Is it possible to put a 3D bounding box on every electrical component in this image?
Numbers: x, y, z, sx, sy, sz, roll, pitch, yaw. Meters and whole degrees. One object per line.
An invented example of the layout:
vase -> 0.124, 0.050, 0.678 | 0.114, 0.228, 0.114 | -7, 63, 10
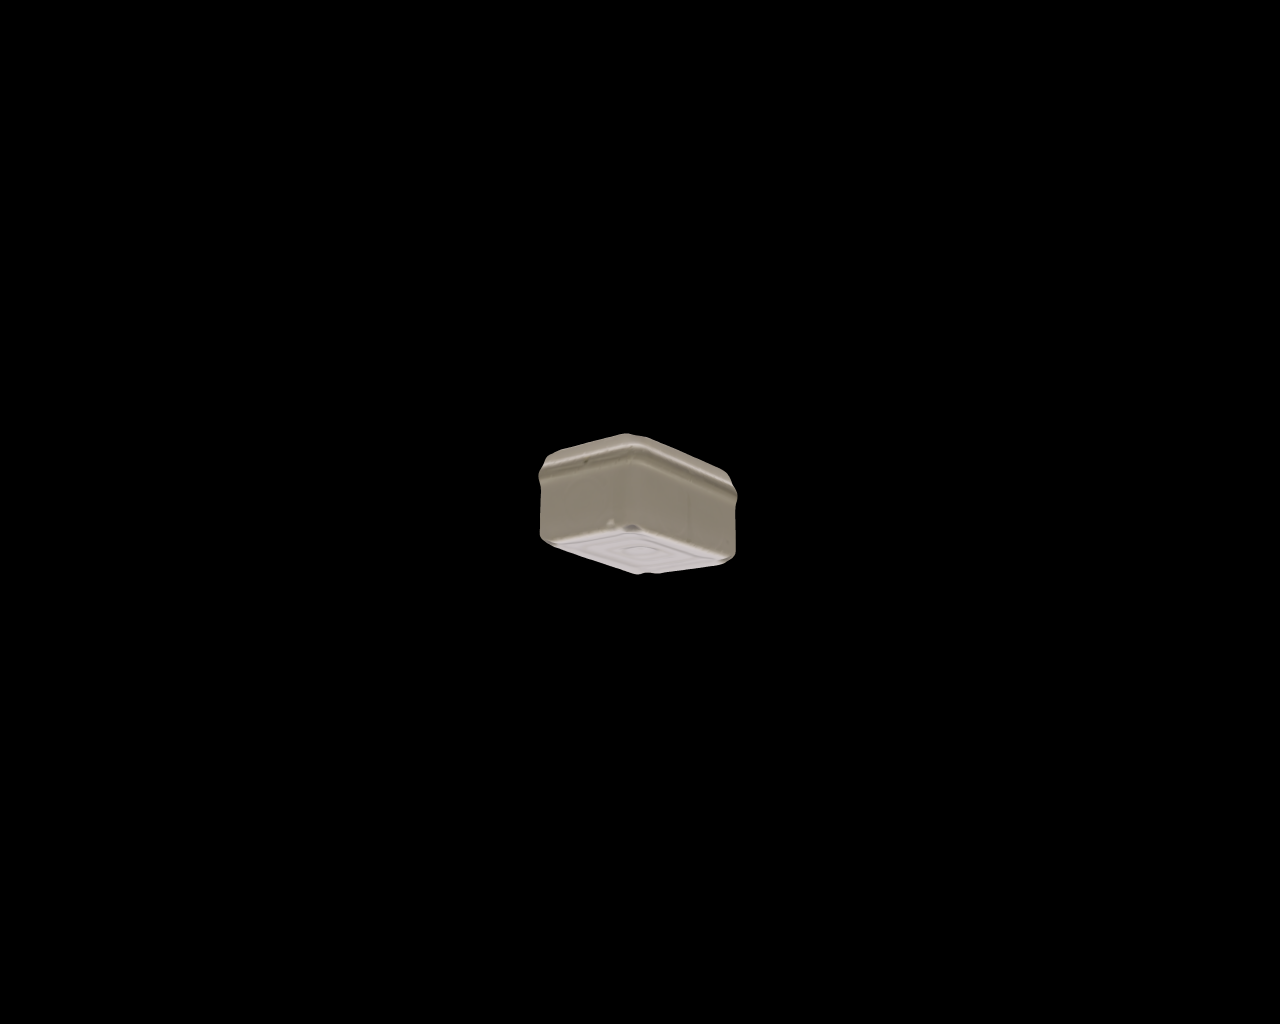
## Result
electrical component -> 0.001, -0.003, 0.650 | 0.078, 0.057, 0.113 | -11, -19, 34
